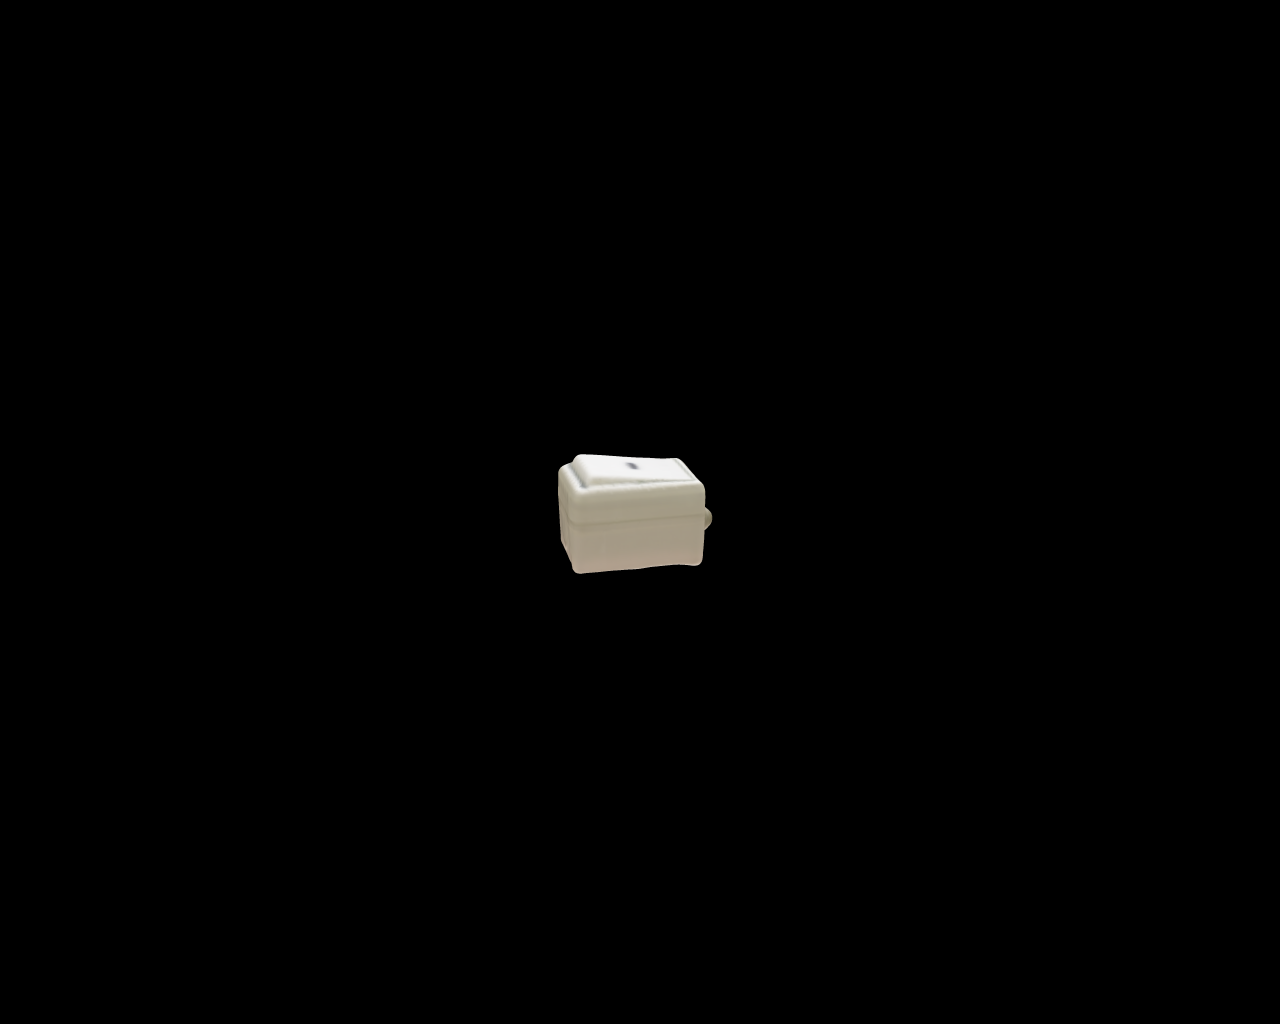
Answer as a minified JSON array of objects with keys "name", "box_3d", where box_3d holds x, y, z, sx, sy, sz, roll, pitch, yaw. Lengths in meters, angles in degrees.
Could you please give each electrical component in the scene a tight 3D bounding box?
[{"name":"electrical component","box_3d":[0.001,-0.003,0.650,0.096,0.061,0.062,-4,20,-12]}]
